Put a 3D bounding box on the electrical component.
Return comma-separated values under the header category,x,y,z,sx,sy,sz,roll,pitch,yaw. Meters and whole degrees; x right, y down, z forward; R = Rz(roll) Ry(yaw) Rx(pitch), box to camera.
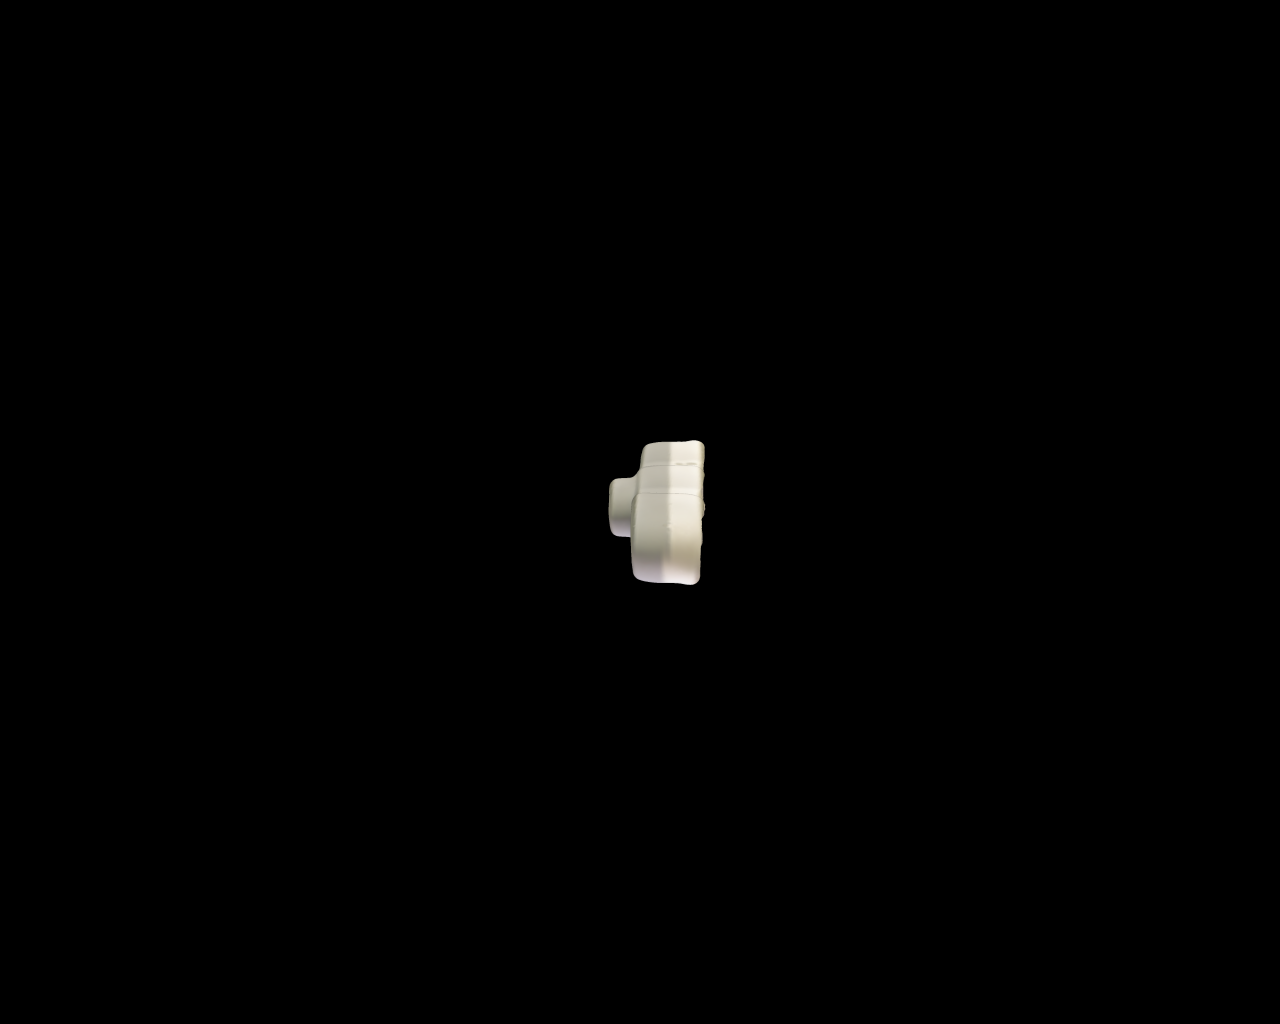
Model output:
category,x,y,z,sx,sy,sz,roll,pitch,yaw
electrical component,0.001,-0.003,0.650,0.074,0.052,0.138,1,24,3
